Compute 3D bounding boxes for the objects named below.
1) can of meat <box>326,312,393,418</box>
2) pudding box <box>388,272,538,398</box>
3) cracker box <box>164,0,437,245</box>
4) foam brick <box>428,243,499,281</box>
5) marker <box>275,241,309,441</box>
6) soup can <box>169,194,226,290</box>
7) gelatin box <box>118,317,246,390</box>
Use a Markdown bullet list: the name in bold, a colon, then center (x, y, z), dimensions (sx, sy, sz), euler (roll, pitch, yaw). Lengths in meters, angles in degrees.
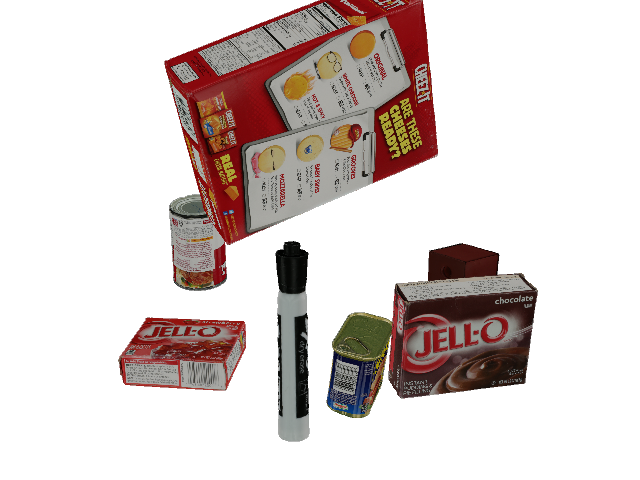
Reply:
- **can of meat**: center (0.045, 0.145, 1.238), dimensions (0.057, 0.084, 0.102), euler (14, 25, 12)
- **pudding box**: center (0.114, 0.076, 0.865), dimensions (0.113, 0.090, 0.039), euler (-6, 29, -15)
- **cracker box**: center (-0.012, -0.112, 0.916), dimensions (0.213, 0.164, 0.072), euler (-24, 44, -14)
- **foam brick**: center (0.144, 0.048, 1.083), dimensions (0.051, 0.078, 0.053), euler (-13, 20, -39)
- **marker**: center (-0.016, 0.059, 0.625), dimensions (0.020, 0.121, 0.020), euler (0, 16, 0)
- **soup can**: center (-0.152, 0.002, 1.320), dimensions (0.068, 0.102, 0.068), euler (0, 26, 0)
- **gelatin box**: center (-0.112, 0.091, 0.878), dimensions (0.089, 0.030, 0.073), euler (2, 22, 9)
